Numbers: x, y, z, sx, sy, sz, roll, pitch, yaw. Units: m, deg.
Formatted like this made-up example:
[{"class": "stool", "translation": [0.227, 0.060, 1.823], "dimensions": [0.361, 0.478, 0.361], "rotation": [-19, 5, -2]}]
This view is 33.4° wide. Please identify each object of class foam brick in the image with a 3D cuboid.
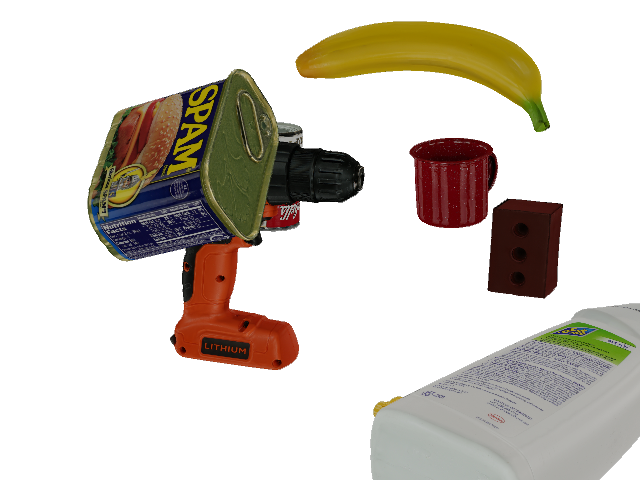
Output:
[{"class": "foam brick", "translation": [0.181, 0.006, 0.940], "dimensions": [0.053, 0.078, 0.051], "rotation": [7, 16, 23]}]

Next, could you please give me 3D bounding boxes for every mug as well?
[{"class": "mug", "translation": [0.158, -0.068, 1.220], "dimensions": [0.117, 0.081, 0.093], "rotation": [-21, 27, -36]}]

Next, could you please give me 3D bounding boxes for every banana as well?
[{"class": "banana", "translation": [0.082, -0.135, 0.803], "dimensions": [0.198, 0.069, 0.037], "rotation": [14, -35, 15]}]

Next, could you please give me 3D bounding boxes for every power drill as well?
[{"class": "power drill", "translation": [-0.055, 0.009, 0.879], "dimensions": [0.185, 0.188, 0.057], "rotation": [6, 15, 18]}]

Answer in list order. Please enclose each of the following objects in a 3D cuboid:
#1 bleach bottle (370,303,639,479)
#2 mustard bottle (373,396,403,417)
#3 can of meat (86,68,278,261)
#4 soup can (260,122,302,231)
[{"class": "bleach bottle", "translation": [0.146, 0.090, 0.607], "dimensions": [0.250, 0.068, 0.103], "rotation": [-20, 28, -40]}, {"class": "mustard bottle", "translation": [0.128, 0.191, 1.028], "dimensions": [0.192, 0.058, 0.096], "rotation": [15, 22, 41]}, {"class": "can of meat", "translation": [-0.078, -0.041, 0.606], "dimensions": [0.084, 0.102, 0.057], "rotation": [-12, -45, 24]}, {"class": "soup can", "translation": [-0.053, -0.067, 1.102], "dimensions": [0.068, 0.102, 0.068], "rotation": [3, 16, -1]}]
